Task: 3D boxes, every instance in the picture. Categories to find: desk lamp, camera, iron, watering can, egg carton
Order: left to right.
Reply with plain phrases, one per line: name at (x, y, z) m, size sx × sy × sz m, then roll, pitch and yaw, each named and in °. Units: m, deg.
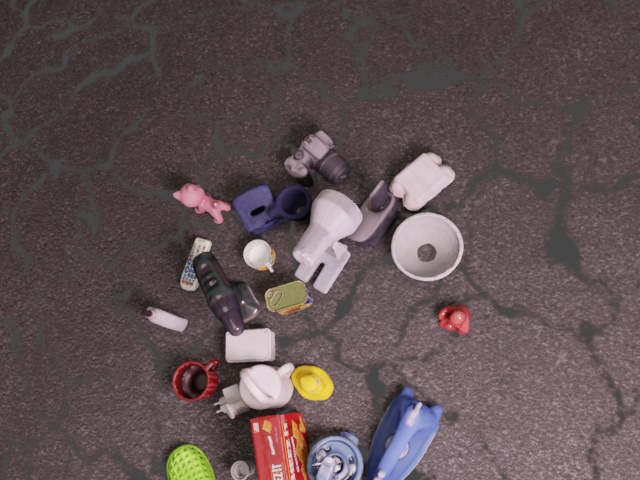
watering can at (-0.135, 0.340, 1.296) m, size 0.100 × 0.194 × 0.173 m, roll 29°, pitch 82°, yaw 17°
camera at (0.000, -0.195, 1.465) m, size 0.143 × 0.101 × 0.136 m, roll -46°, pitch 72°, yaw -3°
desk lamp at (0.012, 0.005, 1.348) m, size 0.117 × 0.214 × 0.203 m, roll 28°, pitch 82°, yaw 17°
iron at (0.163, 0.452, 1.235) m, size 0.118 × 0.141 × 0.258 m, roll 28°, pitch 82°, yaw 17°
egg carton at (0.251, -0.146, 1.419) m, size 0.150 × 0.069 × 0.107 m, roll -41°, pitch 71°, yaw -2°

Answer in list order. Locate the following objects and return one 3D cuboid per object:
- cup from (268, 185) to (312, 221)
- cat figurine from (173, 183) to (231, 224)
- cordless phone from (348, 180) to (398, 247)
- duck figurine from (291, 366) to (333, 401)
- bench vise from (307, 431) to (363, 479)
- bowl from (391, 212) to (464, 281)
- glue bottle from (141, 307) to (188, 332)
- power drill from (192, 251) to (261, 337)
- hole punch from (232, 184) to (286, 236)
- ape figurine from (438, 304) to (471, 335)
cup at (-0.069, -0.077, 1.449) m, size 0.117 × 0.095 × 0.091 m, roll -27°, pitch 72°, yaw 3°
cat figurine at (-0.311, -0.105, 1.492) m, size 0.127 × 0.118 × 0.067 m, roll 24°, pitch 81°, yaw 16°
cordless phone at (0.117, -0.068, 1.362) m, size 0.094 × 0.185 × 0.148 m, roll 31°, pitch 83°, yaw 17°
duck figurine at (-0.024, 0.332, 1.333) m, size 0.104 × 0.086 × 0.077 m, roll 26°, pitch 81°, yaw 17°
bench vise at (0.026, 0.514, 1.203) m, size 0.121 × 0.220 × 0.207 m, roll 1°, pitch 75°, yaw 12°
bowl at (0.256, 0.023, 1.369) m, size 0.167 × 0.075 × 0.167 m, roll -3°, pitch 74°, yaw 10°
glue bottle at (-0.391, 0.188, 1.398) m, size 0.078 × 0.173 × 0.037 m, roll 21°, pitch 80°, yaw 16°
power drill at (-0.214, 0.138, 1.359) m, size 0.075 × 0.209 × 0.229 m, roll -35°, pitch 71°, yaw 1°
hole punch at (-0.155, -0.077, 1.468) m, size 0.108 × 0.091 × 0.101 m, roll -27°, pitch 71°, yaw 3°
ape figurine at (0.311, 0.179, 1.306) m, size 0.076 × 0.092 × 0.077 m, roll -36°, pitch 71°, yaw 0°
